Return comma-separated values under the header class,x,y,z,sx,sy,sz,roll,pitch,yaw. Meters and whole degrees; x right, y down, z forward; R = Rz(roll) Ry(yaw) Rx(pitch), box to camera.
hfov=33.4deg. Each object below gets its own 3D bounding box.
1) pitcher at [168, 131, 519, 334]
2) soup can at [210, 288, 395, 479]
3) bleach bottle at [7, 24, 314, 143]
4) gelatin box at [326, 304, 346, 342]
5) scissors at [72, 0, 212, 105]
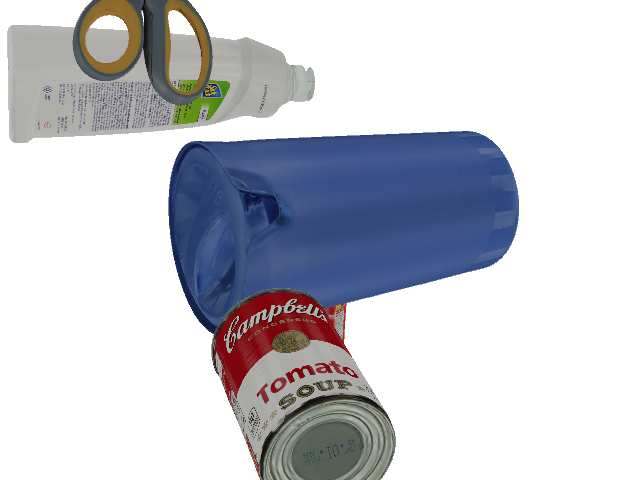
class,x,y,z,sx,sy,sz,roll,pitch,yaw
pitcher,0.015,-0.014,0.786,0.242,0.145,0.149,-8,35,-28
soup can,-0.011,0.078,0.534,0.068,0.068,0.102,0,27,-20
bleach bottle,-0.131,-0.128,0.892,0.250,0.068,0.103,-1,-30,-16
gelatin box,-0.021,0.065,0.974,0.089,0.073,0.030,13,20,26
scissors,-0.122,-0.180,0.684,0.096,0.202,0.016,-9,-13,-24
